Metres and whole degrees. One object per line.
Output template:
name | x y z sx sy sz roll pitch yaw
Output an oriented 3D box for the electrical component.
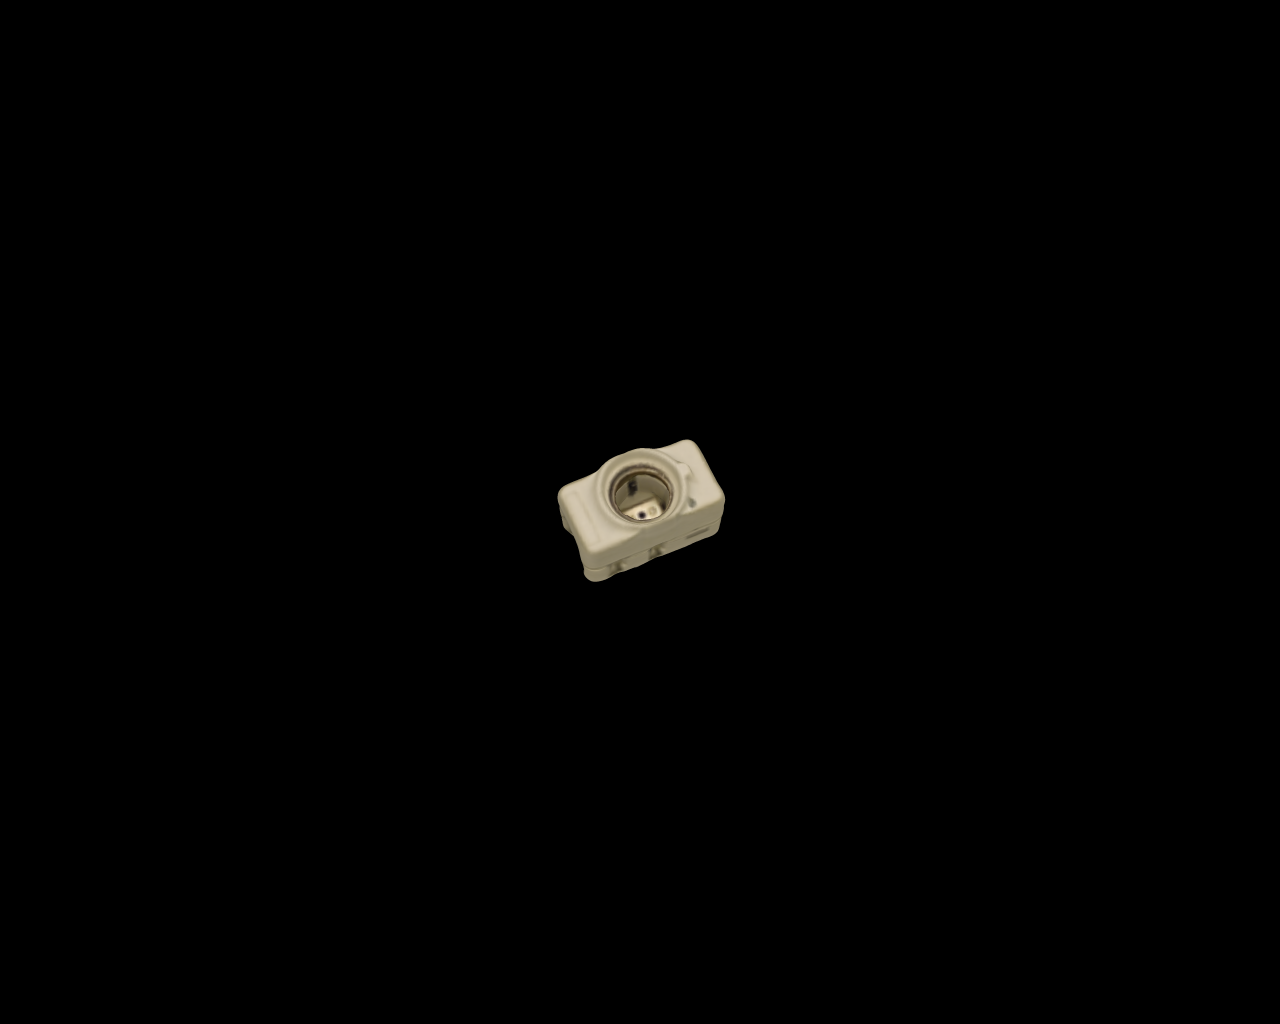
electrical component | 0.001 -0.003 0.650 0.089 0.050 0.055 -22 -24 -10
